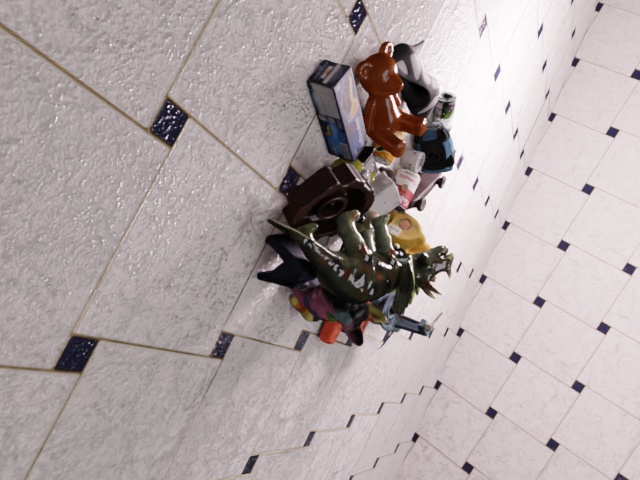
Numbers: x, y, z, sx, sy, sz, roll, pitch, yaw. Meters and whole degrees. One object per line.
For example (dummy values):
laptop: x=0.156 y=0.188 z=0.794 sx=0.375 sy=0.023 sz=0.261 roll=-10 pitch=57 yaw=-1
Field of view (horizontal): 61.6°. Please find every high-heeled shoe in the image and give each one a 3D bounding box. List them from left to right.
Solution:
high-heeled shoe: x=0.200 y=-0.333 z=1.217 sx=0.145 sy=0.086 sz=0.248 roll=-45 pitch=143 yaw=-29

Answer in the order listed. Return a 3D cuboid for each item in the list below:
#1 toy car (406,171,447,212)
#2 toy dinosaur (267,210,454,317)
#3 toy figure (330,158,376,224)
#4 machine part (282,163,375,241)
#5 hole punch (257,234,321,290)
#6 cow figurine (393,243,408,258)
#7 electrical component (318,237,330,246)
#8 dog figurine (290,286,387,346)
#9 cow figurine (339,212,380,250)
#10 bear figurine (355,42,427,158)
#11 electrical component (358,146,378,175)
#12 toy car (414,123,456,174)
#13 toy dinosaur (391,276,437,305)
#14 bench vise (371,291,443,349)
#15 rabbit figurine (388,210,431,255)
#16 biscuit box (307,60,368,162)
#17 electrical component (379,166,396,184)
toy car: x=0.282 y=-0.142 z=1.509 sx=0.202 sy=0.089 sz=0.053 roll=-42 pitch=145 yaw=-42
toy dinosaur: x=0.075 y=0.053 z=0.996 sx=0.405 sy=0.192 sz=0.131 roll=-1 pitch=156 yaw=-40
toy figure: x=0.060 y=-0.097 z=1.145 sx=0.082 sy=0.089 sz=0.180 roll=-57 pitch=161 yaw=-28
machine part: x=0.017 y=-0.071 z=1.017 sx=0.179 sy=0.056 sz=0.179 roll=-22 pitch=152 yaw=-12
hole punch: x=-0.044 y=0.041 z=1.032 sx=0.142 sy=0.116 sz=0.092 roll=-1 pitch=104 yaw=-62
cow figurine: x=0.169 y=0.053 z=1.329 sx=0.167 sy=0.068 sz=0.098 roll=11 pitch=95 yaw=-63
electrical component: x=-0.002 y=-0.004 z=1.167 sx=0.063 sy=0.021 sz=0.094 roll=-20 pitch=129 yaw=-55
dog figurine: x=0.037 y=0.143 z=1.130 sx=0.108 sy=0.219 sz=0.191 roll=-37 pitch=143 yaw=-21
cow figurine: x=0.083 y=0.022 z=1.248 sx=0.195 sy=0.127 sz=0.085 roll=-58 pitch=153 yaw=5
bear figurine: x=0.144 y=-0.287 z=1.095 sx=0.120 sy=0.132 sz=0.195 roll=-44 pitch=153 yaw=-25
electrical component: x=0.090 y=-0.146 z=1.197 sx=0.075 sy=0.048 sz=0.119 roll=-48 pitch=147 yaw=-31
toy car: x=0.311 y=-0.264 z=1.467 sx=0.161 sy=0.109 sz=0.103 roll=66 pitch=29 yaw=-42
toy dinosaur: x=0.294 y=0.101 z=1.713 sx=0.198 sy=0.105 sz=0.471 roll=-63 pitch=149 yaw=0
bench vise: x=0.231 y=0.231 z=1.569 sx=0.129 sy=0.241 sz=0.223 roll=-47 pitch=132 yaw=-27
rabbit figurine: x=0.223 y=0.009 z=1.482 sx=0.173 sy=0.162 sz=0.122 roll=107 pitch=8 yaw=-53
biscuit box: x=0.037 y=-0.236 z=1.010 sx=0.063 sy=0.059 sz=0.202 roll=-56 pitch=152 yaw=-20
electrical component: x=0.158 y=-0.132 z=1.342 sx=0.078 sy=0.045 sz=0.102 roll=-25 pitch=137 yaw=-13
